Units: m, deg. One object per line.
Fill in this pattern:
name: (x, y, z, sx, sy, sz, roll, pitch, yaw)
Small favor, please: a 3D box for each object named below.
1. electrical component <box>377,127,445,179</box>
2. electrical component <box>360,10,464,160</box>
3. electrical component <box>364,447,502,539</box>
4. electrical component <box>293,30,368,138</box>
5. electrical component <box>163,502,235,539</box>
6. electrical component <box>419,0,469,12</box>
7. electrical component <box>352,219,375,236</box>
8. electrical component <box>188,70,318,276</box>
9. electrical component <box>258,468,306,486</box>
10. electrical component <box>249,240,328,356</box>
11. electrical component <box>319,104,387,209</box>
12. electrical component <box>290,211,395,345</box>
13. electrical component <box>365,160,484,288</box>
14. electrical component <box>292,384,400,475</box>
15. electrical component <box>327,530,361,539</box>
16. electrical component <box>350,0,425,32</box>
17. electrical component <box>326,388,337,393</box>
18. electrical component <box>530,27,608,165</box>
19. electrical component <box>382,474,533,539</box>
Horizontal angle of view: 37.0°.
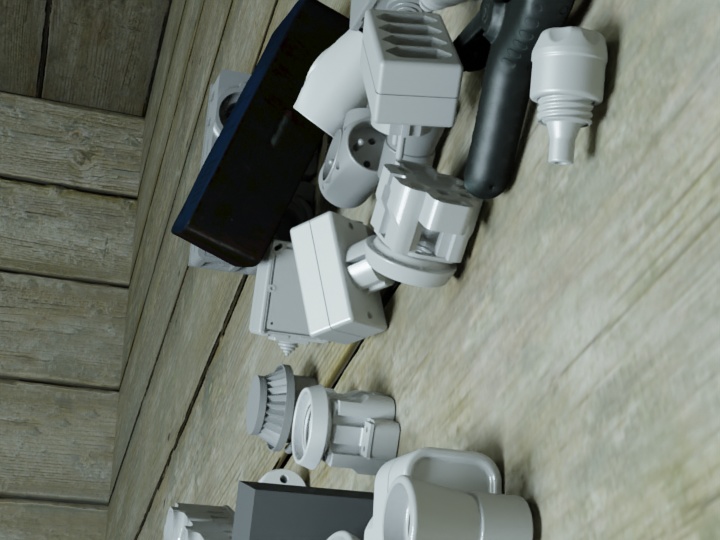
electrical component: (0.034, -0.085, 0.706, 0.044, 0.044, 0.065, -105, 23, -54)
electrical component: (0.026, -0.103, 0.638, 0.083, 0.047, 0.075, -100, 14, -56)
electrical component: (0.036, 0.144, 0.555, 0.059, 0.054, 0.095, 137, 139, -65)
electrical component: (-0.008, -0.143, 0.854, 0.077, 0.044, 0.079, -53, -15, 6)
electrical component: (-0.136, 0.271, 0.941, 0.186, 0.060, 0.105, 171, 107, -73)
electrical component: (0.057, -0.186, 0.679, 0.078, 0.040, 0.040, 141, 135, -68)
electrical component: (-0.011, -0.006, 0.821, 0.044, 0.044, 0.065, -162, 85, -74)
electrical component: (-0.099, -0.092, 1.047, 0.060, 0.105, 0.186, 153, 124, -70)
electrical component: (-0.072, 0.196, 0.915, 0.055, 0.045, 0.045, 127, 147, -59)
electrical component: (-0.059, 0.025, 0.926, 0.061, 0.062, 0.096, 177, 101, -74)
electrical component: (0.003, -0.095, 0.811, 0.077, 0.044, 0.079, 137, 148, -66)
electrical component: (0.000, 0.000, 0.757, 0.076, 0.047, 0.083, -23, 68, 28)
electrical component: (0.035, -0.026, 0.640, 0.078, 0.058, 0.057, -124, 47, -61)
electrical component: (-0.013, 0.109, 0.736, 0.078, 0.057, 0.058, -173, 92, -74)
electrical component: (0.010, 0.178, 0.606, 0.044, 0.065, 0.044, -46, 28, 34)
electrical component: (0.030, -0.226, 0.774, 0.100, 0.048, 0.099, 137, 139, -65)
electrical component: (-0.030, 0.122, 0.814, 0.062, 0.043, 0.043, 113, 158, -45)
electrical component: (0.096, -0.080, 0.502, 0.035, 0.035, 0.061, 176, 100, -73)
electrical component: (0.048, 0.121, 0.507, 0.044, 0.065, 0.044, -172, 90, -74)
